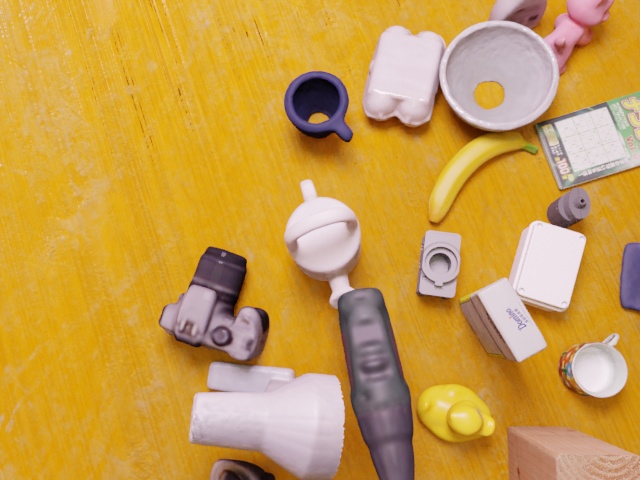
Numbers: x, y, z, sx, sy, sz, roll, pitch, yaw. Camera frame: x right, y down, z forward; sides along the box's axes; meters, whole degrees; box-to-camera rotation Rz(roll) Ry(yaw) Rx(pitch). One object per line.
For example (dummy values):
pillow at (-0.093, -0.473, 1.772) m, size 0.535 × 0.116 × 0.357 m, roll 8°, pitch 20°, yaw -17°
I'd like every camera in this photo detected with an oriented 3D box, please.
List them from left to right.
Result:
camera at (-0.137, 0.085, 0.797) m, size 0.143 × 0.101 × 0.137 m, roll 17°, pitch 82°, yaw 6°

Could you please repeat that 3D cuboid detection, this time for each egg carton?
egg carton at (0.125, -0.244, 0.853) m, size 0.107 × 0.069 × 0.150 m, roll 12°, pitch 81°, yaw 5°

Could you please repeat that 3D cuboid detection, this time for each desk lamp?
desk lamp at (-0.068, 0.219, 0.713) m, size 0.203 × 0.213 × 0.118 m, roll 4°, pitch 81°, yaw 4°

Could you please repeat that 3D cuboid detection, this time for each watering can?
watering can at (0.009, 0.002, 0.755) m, size 0.101 × 0.194 × 0.173 m, roll -40°, pitch 80°, yaw -3°

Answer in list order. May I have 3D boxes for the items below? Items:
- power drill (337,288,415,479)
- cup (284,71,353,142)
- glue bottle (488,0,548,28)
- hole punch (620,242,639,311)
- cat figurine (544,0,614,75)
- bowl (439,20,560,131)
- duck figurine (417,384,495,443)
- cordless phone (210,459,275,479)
power drill at (0.072, 0.177, 0.714) m, size 0.075 × 0.208 × 0.229 m, roll -13°, pitch 80°, yaw 2°
cup at (0.007, -0.177, 0.836) m, size 0.092 × 0.095 × 0.117 m, roll -43°, pitch 80°, yaw -4°
glue bottle at (0.292, -0.350, 0.809) m, size 0.078 × 0.173 × 0.037 m, roll -15°, pitch 80°, yaw 1°
hole punch at (0.474, 0.047, 0.773) m, size 0.101 × 0.091 × 0.109 m, roll 8°, pitch 81°, yaw 5°
cat figurine at (0.373, -0.320, 0.827) m, size 0.067 × 0.118 × 0.128 m, roll 38°, pitch 85°, yaw 9°
bowl at (0.255, -0.229, 0.840) m, size 0.167 × 0.075 × 0.167 m, roll -1°, pitch 80°, yaw 3°
duck figurine at (0.182, 0.234, 0.761) m, size 0.104 × 0.086 × 0.077 m, roll 17°, pitch 82°, yaw 6°
cordless phone at (-0.115, 0.360, 0.706) m, size 0.094 × 0.185 × 0.147 m, roll 1°, pitch 80°, yaw 4°
